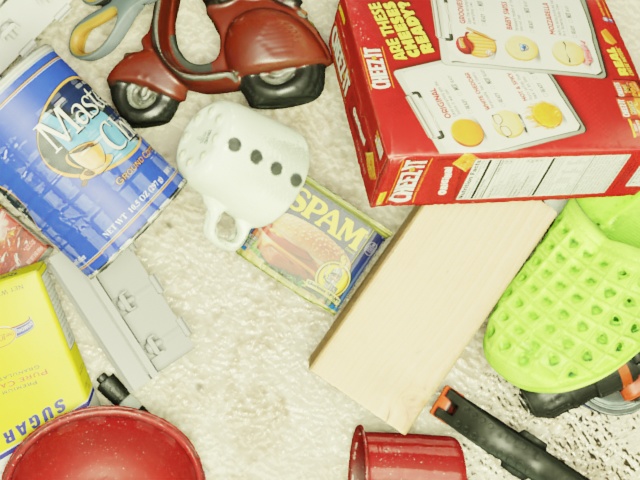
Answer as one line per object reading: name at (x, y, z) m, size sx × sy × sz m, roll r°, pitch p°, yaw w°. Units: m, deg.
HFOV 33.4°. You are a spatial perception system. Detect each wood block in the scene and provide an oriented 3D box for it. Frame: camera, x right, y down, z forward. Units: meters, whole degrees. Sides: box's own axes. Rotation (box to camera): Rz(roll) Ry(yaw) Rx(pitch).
wood block at (0.086, 0.039, 0.848) m, size 0.091 × 0.090 × 0.206 m, roll 34°, pitch 89°, yaw 0°

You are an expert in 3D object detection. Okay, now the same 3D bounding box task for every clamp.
clamp at (0.169, 0.176, 0.854) m, size 0.172 × 0.120 × 0.039 m, roll 35°, pitch 84°, yaw 21°

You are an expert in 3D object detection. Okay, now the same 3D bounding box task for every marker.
marker at (-0.139, 0.155, 0.875) m, size 0.020 × 0.020 × 0.121 m, roll -44°, pitch 90°, yaw -2°

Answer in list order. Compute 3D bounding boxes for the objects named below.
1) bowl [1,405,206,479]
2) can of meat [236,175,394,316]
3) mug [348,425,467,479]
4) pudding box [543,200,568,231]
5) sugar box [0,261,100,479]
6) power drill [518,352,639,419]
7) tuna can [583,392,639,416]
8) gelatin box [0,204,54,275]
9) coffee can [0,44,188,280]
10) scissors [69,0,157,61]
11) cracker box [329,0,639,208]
bowl at (-0.166, 0.211, 0.825) m, size 0.162 × 0.055 × 0.162 m, roll -4°, pitch 114°, yaw -9°
can of meat at (-0.006, 0.001, 0.864) m, size 0.102 × 0.057 × 0.084 m, roll 34°, pitch 91°, yaw 0°
mug at (0.067, 0.207, 0.846) m, size 0.081 × 0.093 × 0.117 m, roll 4°, pitch 95°, yaw -6°
pudding box at (0.212, -0.058, 0.878) m, size 0.090 × 0.039 × 0.113 m, roll -32°, pitch 92°, yaw -3°
sugar box at (-0.232, 0.115, 0.844) m, size 0.093 × 0.048 × 0.176 m, roll -20°, pitch 100°, yaw -2°
power drill at (0.270, 0.143, 0.817) m, size 0.184 × 0.057 × 0.188 m, roll -29°, pitch 80°, yaw 1°
tuna can at (0.239, 0.101, 0.877) m, size 0.086 × 0.034 × 0.086 m, roll 0°, pitch 89°, yaw -1°
gelatin box at (-0.275, 0.017, 0.870) m, size 0.073 × 0.030 × 0.089 m, roll 40°, pitch 88°, yaw -1°
coffee can at (-0.181, -0.056, 0.772) m, size 0.103 × 0.103 × 0.140 m, roll -45°, pitch 101°, yaw -2°
scissors at (-0.134, -0.209, 0.827) m, size 0.202 × 0.016 × 0.096 m, roll -29°, pitch 63°, yaw 36°
cracker box at (0.127, -0.109, 0.793) m, size 0.213 × 0.072 × 0.164 m, roll -3°, pitch 57°, yaw -14°
